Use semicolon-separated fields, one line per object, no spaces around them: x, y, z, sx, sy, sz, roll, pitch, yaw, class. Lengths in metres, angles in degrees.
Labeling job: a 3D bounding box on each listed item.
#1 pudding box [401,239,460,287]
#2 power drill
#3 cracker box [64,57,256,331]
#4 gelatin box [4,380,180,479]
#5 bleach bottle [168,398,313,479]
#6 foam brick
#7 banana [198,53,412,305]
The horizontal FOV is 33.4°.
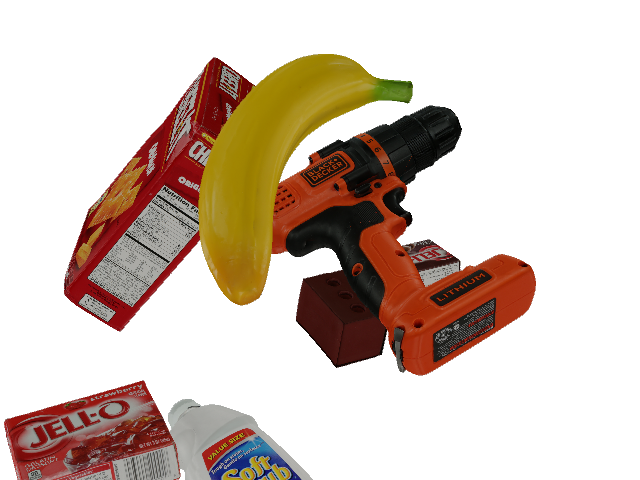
0.132;0.039;1.535;0.113;0.039;0.090;-15;24;-19;pudding box
0.064;-0.007;0.755;0.184;0.057;0.188;-31;51;-15;power drill
-0.141;-0.046;0.976;0.072;0.214;0.164;34;24;-19;cracker box
-0.135;0.122;0.628;0.089;0.030;0.073;-13;27;-19;gelatin box
-0.060;0.200;0.821;0.102;0.068;0.251;-19;32;-26;bleach bottle
0.020;0.070;0.987;0.052;0.051;0.078;-12;37;-29;foam brick
-0.018;-0.046;0.538;0.070;0.037;0.197;20;46;17;banana
